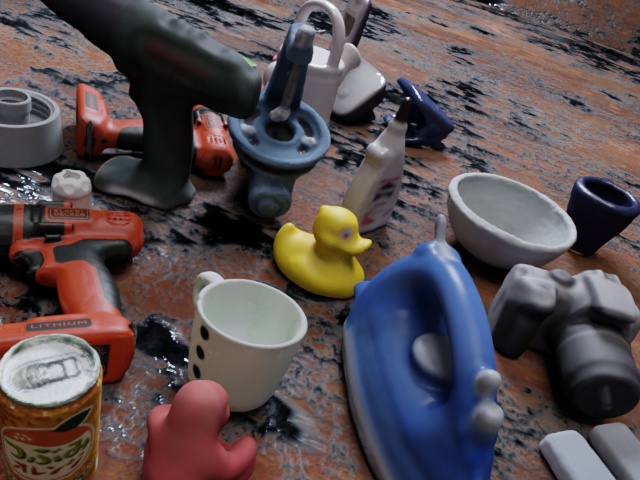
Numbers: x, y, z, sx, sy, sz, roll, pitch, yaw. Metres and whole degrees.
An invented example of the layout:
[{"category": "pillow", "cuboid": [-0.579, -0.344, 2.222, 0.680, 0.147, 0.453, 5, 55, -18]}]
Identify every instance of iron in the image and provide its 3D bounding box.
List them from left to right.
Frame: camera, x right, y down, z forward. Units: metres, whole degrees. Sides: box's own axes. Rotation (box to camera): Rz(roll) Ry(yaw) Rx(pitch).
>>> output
[{"category": "iron", "cuboid": [0.097, 0.100, 0.448, 0.119, 0.141, 0.258, 9, 35, -13]}]

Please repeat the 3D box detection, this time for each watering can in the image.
[{"category": "watering can", "cuboid": [-0.011, -0.260, 0.857, 0.100, 0.194, 0.173, 26, 35, 11]}]

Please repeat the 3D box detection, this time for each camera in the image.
[{"category": "camera", "cuboid": [0.254, 0.094, 0.565, 0.143, 0.101, 0.137, 17, 34, -1]}]

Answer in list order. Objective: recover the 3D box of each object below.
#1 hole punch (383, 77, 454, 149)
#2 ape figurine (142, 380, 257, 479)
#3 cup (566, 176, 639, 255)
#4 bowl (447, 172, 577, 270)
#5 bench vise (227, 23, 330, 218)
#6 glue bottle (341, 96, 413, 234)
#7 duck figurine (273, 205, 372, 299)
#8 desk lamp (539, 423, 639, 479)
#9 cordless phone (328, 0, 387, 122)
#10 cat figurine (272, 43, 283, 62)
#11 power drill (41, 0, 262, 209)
[{"category": "hole punch", "cuboid": [0.174, -0.219, 0.976, 0.101, 0.091, 0.108, 3, 37, -21]}, {"category": "ape figurine", "cuboid": [-0.080, 0.128, 0.372, 0.077, 0.092, 0.076, 32, 37, 20]}, {"category": "cup", "cuboid": [0.386, -0.034, 0.811, 0.091, 0.095, 0.118, 25, 35, 11]}, {"category": "bowl", "cuboid": [0.230, -0.013, 0.728, 0.167, 0.075, 0.167, 12, 35, -8]}, {"category": "bench vise", "cuboid": [-0.056, -0.164, 0.679, 0.122, 0.220, 0.207, -3, 39, -27]}, {"category": "glue bottle", "cuboid": [0.074, -0.087, 0.672, 0.037, 0.173, 0.078, 39, 39, 28]}, {"category": "duck figurine", "cuboid": [0.005, 0.002, 0.593, 0.104, 0.086, 0.078, 26, 35, 12]}, {"category": "desk lamp", "cuboid": [0.282, 0.160, 0.385, 0.118, 0.213, 0.202, 0, 38, -24]}, {"category": "cordless phone", "cuboid": [0.058, -0.305, 0.960, 0.094, 0.185, 0.147, -10, 43, -35]}, {"category": "cat figurine", "cuboid": [-0.043, -0.303, 0.971, 0.067, 0.118, 0.128, 18, 34, 0]}, {"category": "power drill", "cuboid": [-0.183, -0.145, 0.604, 0.229, 0.208, 0.075, 15, 34, -4]}]
